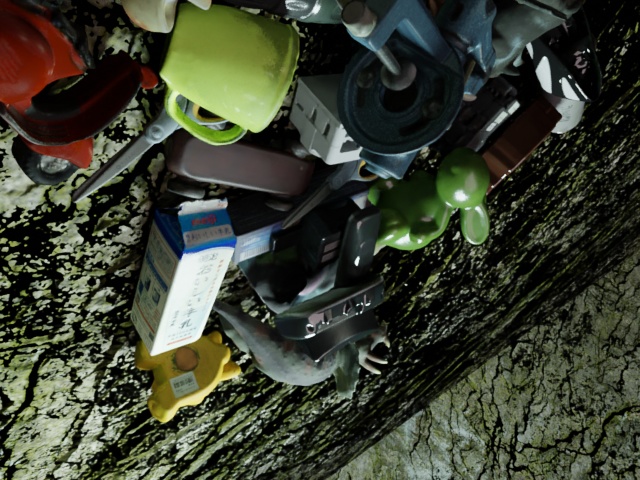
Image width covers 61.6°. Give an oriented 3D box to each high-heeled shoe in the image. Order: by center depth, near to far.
[{"bbox_3d":[0.292,-0.270,0.640,0.086,0.145,0.248,-36,152,-1],"label":"high-heeled shoe"}]

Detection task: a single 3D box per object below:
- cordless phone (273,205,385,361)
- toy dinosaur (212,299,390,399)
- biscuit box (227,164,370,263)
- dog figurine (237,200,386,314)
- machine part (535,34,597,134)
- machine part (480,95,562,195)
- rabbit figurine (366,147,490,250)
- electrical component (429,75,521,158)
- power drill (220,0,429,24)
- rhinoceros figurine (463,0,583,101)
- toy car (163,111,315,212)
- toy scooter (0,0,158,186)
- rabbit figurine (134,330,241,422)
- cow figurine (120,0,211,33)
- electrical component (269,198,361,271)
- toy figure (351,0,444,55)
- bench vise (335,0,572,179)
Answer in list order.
[{"bbox_3d":[0.019,0.049,0.674,0.146,0.089,0.184,-21,137,-29],"label":"cordless phone"},{"bbox_3d":[-0.036,0.176,0.886,0.131,0.192,0.404,-51,148,20],"label":"toy dinosaur"},{"bbox_3d":[-0.036,-0.038,0.712,0.203,0.063,0.059,-20,147,-25],"label":"biscuit box"},{"bbox_3d":[0.004,0.014,0.791,0.219,0.109,0.191,-39,148,-4],"label":"dog figurine"},{"bbox_3d":[0.376,-0.243,0.833,0.079,0.079,0.243,-36,150,0],"label":"machine part"},{"bbox_3d":[0.299,-0.145,0.847,0.179,0.056,0.179,-46,175,-6],"label":"machine part"},{"bbox_3d":[0.165,-0.050,0.732,0.159,0.121,0.170,28,139,-25],"label":"rabbit figurine"},{"bbox_3d":[0.225,-0.171,0.774,0.134,0.058,0.115,-48,166,20],"label":"electrical component"},{"bbox_3d":[0.035,-0.273,0.438,0.232,0.086,0.207,-8,136,-42],"label":"power drill"},{"bbox_3d":[0.210,-0.243,0.638,0.112,0.073,0.190,13,150,-32],"label":"rhinoceros figurine"},{"bbox_3d":[-0.084,-0.084,0.601,0.202,0.053,0.089,3,106,-50],"label":"toy car"},{"bbox_3d":[-0.201,-0.125,0.407,0.135,0.075,0.183,-31,153,-8],"label":"toy scooter"},{"bbox_3d":[-0.215,0.204,0.849,0.162,0.122,0.173,-26,164,-36],"label":"rabbit figurine"},{"bbox_3d":[-0.085,-0.232,0.349,0.127,0.085,0.194,22,111,-10],"label":"cow figurine"},{"bbox_3d":[-0.001,-0.002,0.687,0.119,0.048,0.074,-21,148,-29],"label":"electrical component"},{"bbox_3d":[0.108,-0.235,0.591,0.154,0.064,0.057,-31,112,-6],"label":"toy figure"},{"bbox_3d":[0.089,-0.166,0.478,0.223,0.129,0.240,-50,156,13],"label":"bench vise"}]
